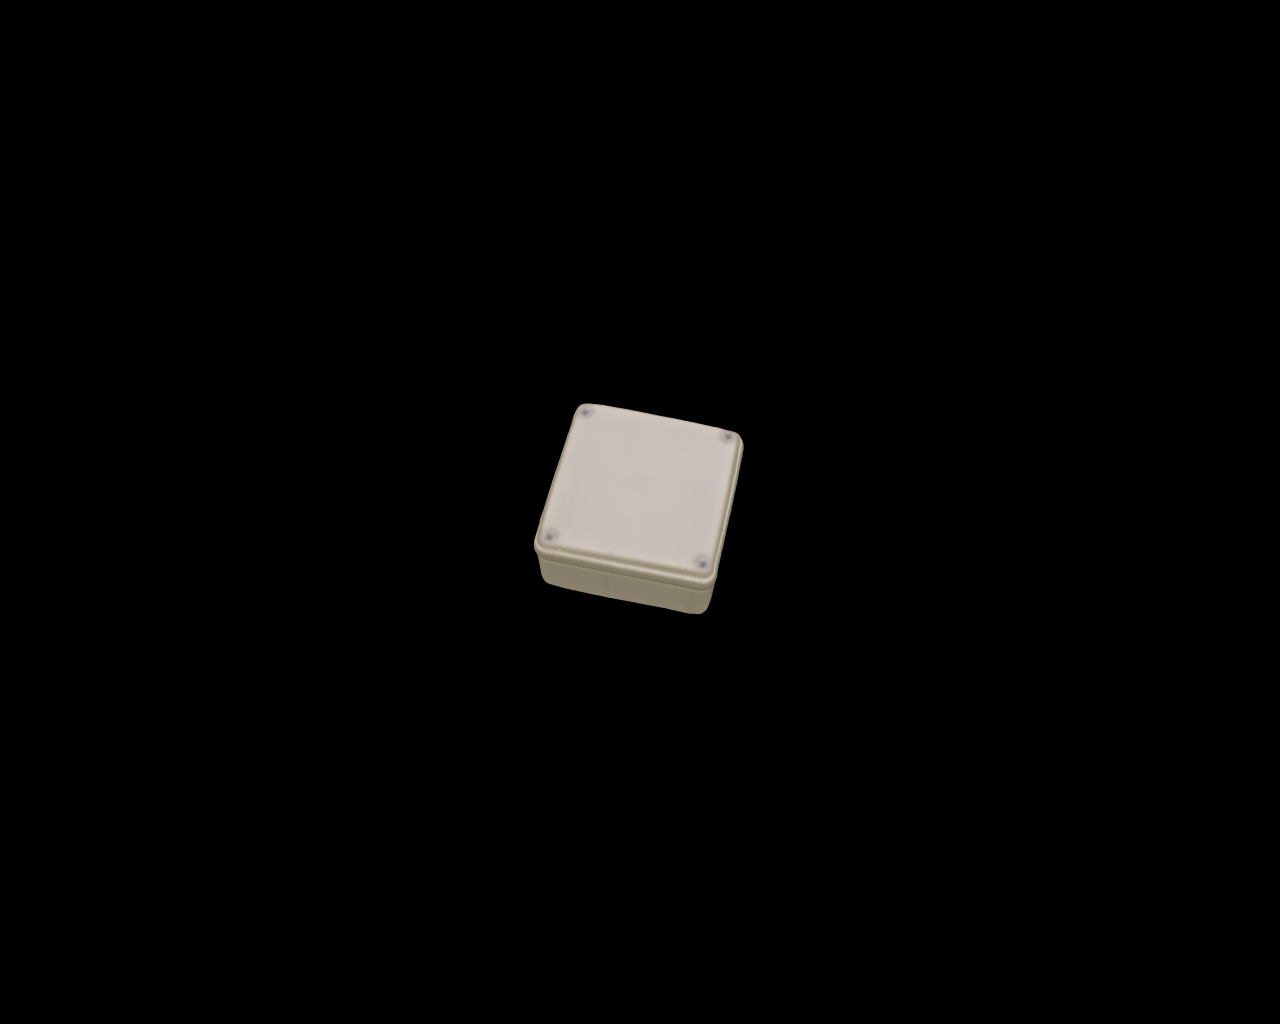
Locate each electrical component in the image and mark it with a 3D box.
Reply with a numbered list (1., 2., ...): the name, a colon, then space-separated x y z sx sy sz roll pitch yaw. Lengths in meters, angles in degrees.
1. electrical component: 0.001 -0.003 0.650 0.109 0.109 0.056 11 -30 7
